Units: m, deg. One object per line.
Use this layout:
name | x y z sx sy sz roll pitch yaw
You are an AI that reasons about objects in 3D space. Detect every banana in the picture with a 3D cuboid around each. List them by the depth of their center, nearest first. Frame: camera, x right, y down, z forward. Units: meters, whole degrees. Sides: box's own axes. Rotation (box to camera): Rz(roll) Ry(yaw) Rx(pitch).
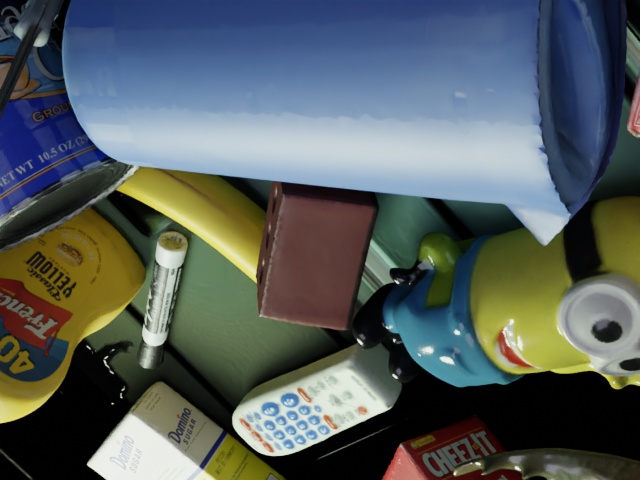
banana | -0.079 -0.021 0.634 0.198 0.037 0.070 28 154 8

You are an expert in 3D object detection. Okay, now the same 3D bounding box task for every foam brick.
foam brick | -0.004 0.001 0.577 0.051 0.053 0.078 7 116 -10

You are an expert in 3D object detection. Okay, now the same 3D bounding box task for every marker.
marker | -0.105 0.043 0.705 0.020 0.020 0.121 25 132 8

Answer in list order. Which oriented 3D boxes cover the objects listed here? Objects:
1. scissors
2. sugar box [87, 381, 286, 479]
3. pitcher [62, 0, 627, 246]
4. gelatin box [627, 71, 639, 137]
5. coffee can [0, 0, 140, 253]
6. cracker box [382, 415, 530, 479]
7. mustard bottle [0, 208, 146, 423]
scissors | -0.137 -0.104 0.509 0.016 0.201 0.096 27 160 -22
sugar box | -0.077 0.186 0.782 0.176 0.048 0.093 41 133 -2
pitcher | 0.006 -0.094 0.478 0.243 0.149 0.145 5 158 28
gelatin box | 0.152 -0.094 0.430 0.030 0.073 0.089 17 131 16
coffee can | -0.175 -0.076 0.568 0.103 0.102 0.140 -33 88 40
cracker box | 0.110 0.240 0.642 0.214 0.072 0.164 52 141 33
mustard bottle | -0.189 0.052 0.637 0.096 0.191 0.058 43 132 -8
